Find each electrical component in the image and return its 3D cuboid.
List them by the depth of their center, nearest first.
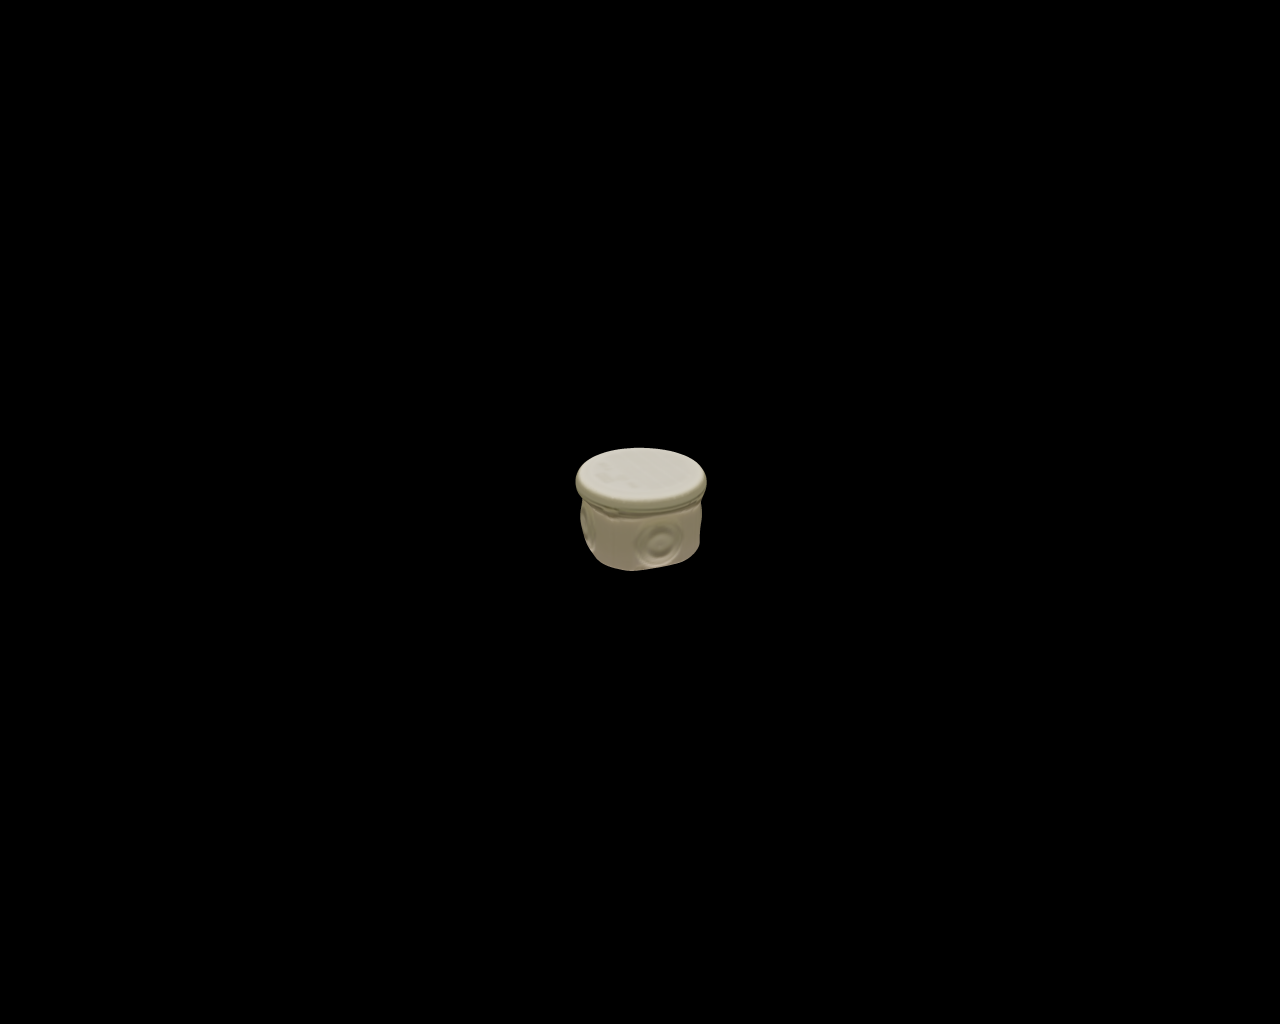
[{"bbox_3d":[0.001,-0.003,0.650,0.080,0.050,0.080,0,27,0],"label":"electrical component"}]
